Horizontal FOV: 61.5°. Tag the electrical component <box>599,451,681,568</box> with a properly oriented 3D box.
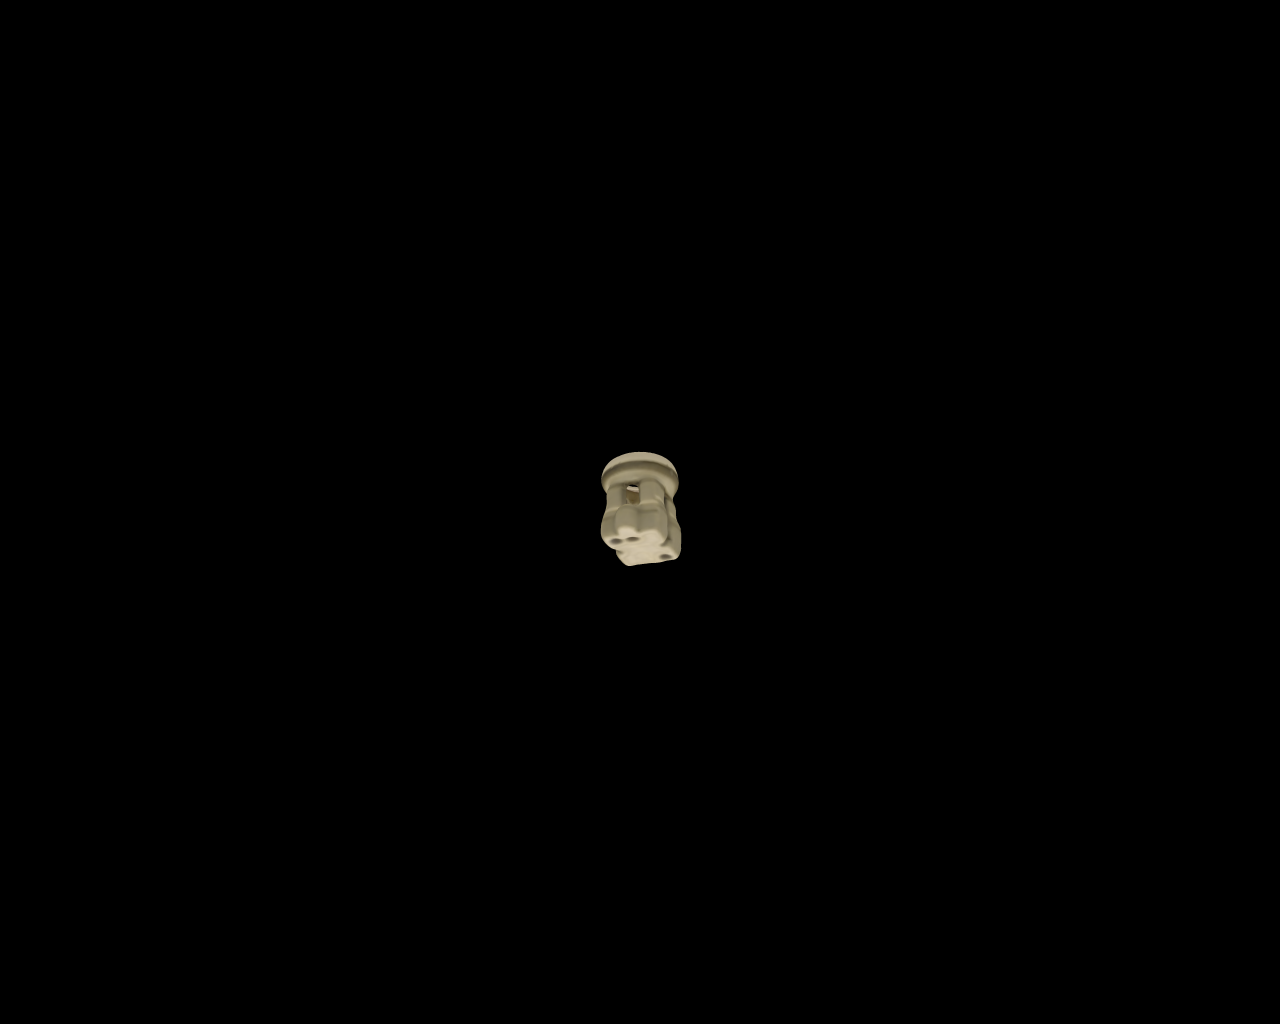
[{"bbox_3d":[0.001,-0.003,0.650,0.048,0.055,0.066,-9,-30,17],"label":"electrical component"}]
